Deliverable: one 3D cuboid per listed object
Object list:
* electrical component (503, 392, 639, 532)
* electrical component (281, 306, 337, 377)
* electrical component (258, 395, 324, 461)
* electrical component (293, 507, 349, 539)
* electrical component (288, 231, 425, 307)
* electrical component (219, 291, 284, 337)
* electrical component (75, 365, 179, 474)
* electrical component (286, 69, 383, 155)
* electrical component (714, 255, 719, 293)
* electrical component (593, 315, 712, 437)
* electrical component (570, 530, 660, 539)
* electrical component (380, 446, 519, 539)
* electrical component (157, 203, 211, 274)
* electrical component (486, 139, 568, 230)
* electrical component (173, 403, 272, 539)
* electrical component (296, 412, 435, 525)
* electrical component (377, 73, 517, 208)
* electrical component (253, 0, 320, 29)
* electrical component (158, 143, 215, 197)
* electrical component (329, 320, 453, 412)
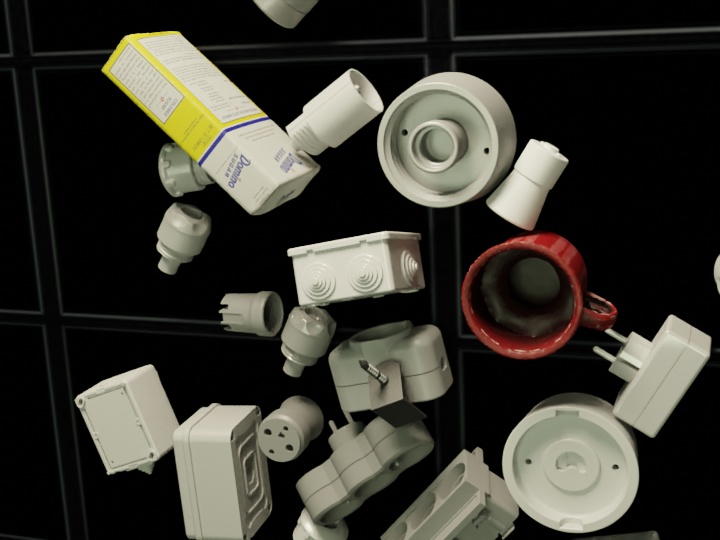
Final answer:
[{"bbox_3d":[0.176,0.153,0.883,0.108,0.060,0.108,5,105,18],"label":"electrical component"},{"bbox_3d":[-0.049,0.065,0.950,0.043,0.043,0.062,28,112,11],"label":"electrical component"},{"bbox_3d":[-0.062,0.143,0.967,0.045,0.055,0.045,5,105,18],"label":"electrical component"},{"bbox_3d":[-0.042,0.251,0.995,0.048,0.048,0.062,34,118,9],"label":"electrical component"},{"bbox_3d":[0.000,0.000,0.887,0.100,0.100,0.048,-10,87,21],"label":"electrical component"},{"bbox_3d":[-0.097,0.039,0.963,0.046,0.040,0.040,1,104,25],"label":"electrical component"},{"bbox_3d":[-0.213,0.145,1.018,0.062,0.061,0.096,-20,96,23],"label":"electrical component"},{"bbox_3d":[-0.025,-0.125,0.893,0.081,0.043,0.043,-35,90,24],"label":"electrical component"},{"bbox_3d":[0.289,0.005,0.813,0.040,0.046,0.040,5,105,19],"label":"electrical component"},{"bbox_3d":[0.223,0.074,0.854,0.076,0.047,0.083,31,111,10],"label":"electrical component"},{"bbox_3d":[0.208,0.260,0.902,0.096,0.061,0.061,-15,97,30],"label":"electrical component"},{"bbox_3d":[0.077,0.223,0.930,0.063,0.078,0.121,34,113,-11],"label":"electrical component"},{"bbox_3d":[-0.162,-0.026,0.967,0.043,0.043,0.062,32,113,9],"label":"electrical component"},{"bbox_3d":[0.135,-0.070,0.852,0.044,0.044,0.065,33,107,9],"label":"electrical component"},{"bbox_3d":[-0.126,0.186,0.989,0.057,0.078,0.113,-2,103,17],"label":"electrical component"},{"bbox_3d":[-0.004,0.159,0.955,0.138,0.052,0.073,-42,62,23],"label":"electrical component"},{"bbox_3d":[0.066,-0.101,0.857,0.108,0.060,0.108,5,105,18],"label":"electrical component"},{"bbox_3d":[-0.077,-0.271,0.869,0.074,0.052,0.138,-42,88,23],"label":"electrical component"},{"bbox_3d":[-0.142,-0.091,0.943,0.062,0.048,0.048,-7,101,14],"label":"electrical component"},{"bbox_3d":[0.025,0.081,0.922,0.095,0.054,0.059,-11,99,22],"label":"electrical component"}]
